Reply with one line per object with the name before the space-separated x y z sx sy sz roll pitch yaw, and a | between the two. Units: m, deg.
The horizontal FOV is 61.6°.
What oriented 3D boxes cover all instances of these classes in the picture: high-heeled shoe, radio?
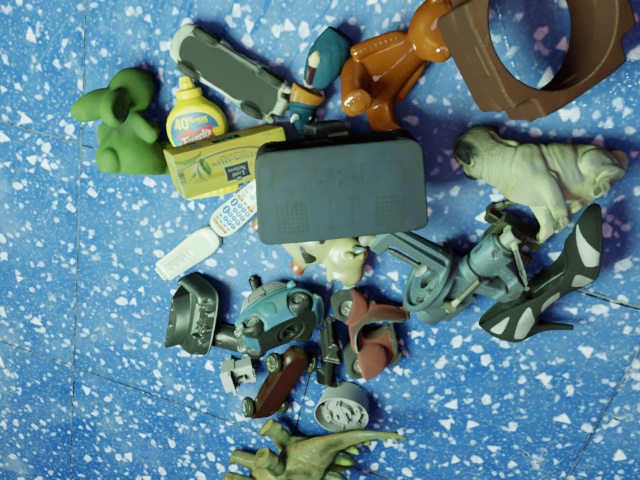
high-heeled shoe | 0.327 0.052 0.808 0.145 0.086 0.248 5 117 11
radio | 0.026 -0.072 0.727 0.230 0.073 0.131 -6 113 -2

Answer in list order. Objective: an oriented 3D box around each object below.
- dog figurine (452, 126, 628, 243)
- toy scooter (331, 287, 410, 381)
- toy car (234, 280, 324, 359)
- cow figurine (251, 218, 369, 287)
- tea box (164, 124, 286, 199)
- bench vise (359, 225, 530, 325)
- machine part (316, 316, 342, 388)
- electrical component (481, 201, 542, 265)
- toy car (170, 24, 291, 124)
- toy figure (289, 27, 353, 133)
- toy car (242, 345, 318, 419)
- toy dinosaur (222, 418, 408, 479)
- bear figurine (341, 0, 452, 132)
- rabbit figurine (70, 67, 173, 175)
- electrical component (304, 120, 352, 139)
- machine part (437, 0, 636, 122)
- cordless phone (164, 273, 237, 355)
dog figurine | 0.304 -0.116 0.752 0.172 0.121 0.190 -36 77 -13
toy scooter | 0.098 0.155 0.914 0.135 0.075 0.183 -12 114 0
toy car | -0.079 0.127 0.928 0.162 0.103 0.109 -21 137 -17
cow figurine | -0.002 -0.003 0.875 0.195 0.085 0.127 47 121 -6
tea box | -0.140 -0.122 0.810 0.170 0.098 0.068 -18 110 -19
bench vise | 0.177 0.034 0.805 0.240 0.129 0.223 28 142 -12
machine part | 0.016 0.208 0.957 0.039 0.084 0.138 -4 130 -12
electrical component | 0.293 -0.014 0.817 0.102 0.045 0.078 28 143 5
toy car | -0.136 -0.255 0.823 0.202 0.056 0.073 32 109 -1
toy figure | -0.005 -0.233 0.794 0.064 0.058 0.154 16 118 -30
toy car | -0.079 0.264 0.991 0.089 0.053 0.202 2 133 -34
toy dinosaur | -0.039 0.431 1.030 0.198 0.105 0.471 34 131 -15
bear figurine | 0.127 -0.239 0.727 0.196 0.132 0.120 -26 141 26
rabbit figurine | -0.314 -0.191 0.854 0.121 0.159 0.170 7 98 22
electrical component | 0.011 -0.110 0.807 0.058 0.115 0.134 23 121 47
machine part | 0.262 -0.265 0.659 0.201 0.087 0.200 -34 105 -5
cordless phone | -0.183 0.150 0.992 0.184 0.089 0.146 14 113 -3
